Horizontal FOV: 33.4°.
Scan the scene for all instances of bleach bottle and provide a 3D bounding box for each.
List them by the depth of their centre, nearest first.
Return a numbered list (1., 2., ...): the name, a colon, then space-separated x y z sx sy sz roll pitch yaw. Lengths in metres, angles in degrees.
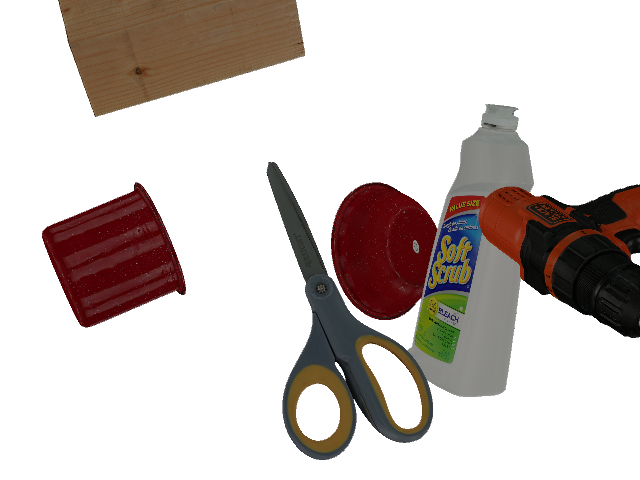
1. bleach bottle: 0.137 0.005 0.944 0.068 0.251 0.103 0 14 -27

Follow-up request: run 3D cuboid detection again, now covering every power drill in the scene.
1. power drill: 0.228 -0.003 0.737 0.187 0.057 0.185 -12 29 -20

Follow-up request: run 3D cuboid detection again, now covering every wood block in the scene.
1. wood block: -0.129 -0.202 0.998 0.206 0.090 0.091 -17 -43 -6

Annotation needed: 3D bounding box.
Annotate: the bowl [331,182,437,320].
1. bowl: 0.089 0.010 1.223 0.161 0.162 0.055 0 -6 -43

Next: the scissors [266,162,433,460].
1. scissors: -0.011 0.047 0.651 0.096 0.202 0.016 -33 -21 -13

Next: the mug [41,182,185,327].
1. mug: -0.162 0.011 0.814 0.081 0.093 0.117 -24 20 -15
